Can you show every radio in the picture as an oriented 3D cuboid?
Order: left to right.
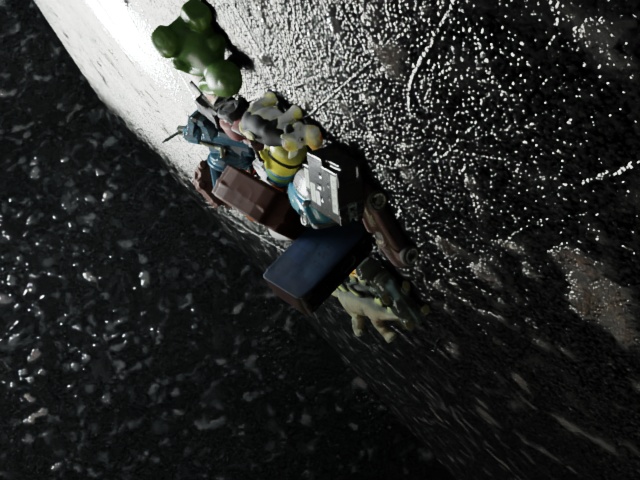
[{"bbox_3d":[0.001,0.044,1.173,0.131,0.229,0.073,32,161,38],"label":"radio"}]

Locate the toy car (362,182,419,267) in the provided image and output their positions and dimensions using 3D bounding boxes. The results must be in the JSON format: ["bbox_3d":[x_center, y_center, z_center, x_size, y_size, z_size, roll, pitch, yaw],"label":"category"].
[{"bbox_3d":[0.112,-0.026,0.996,0.202,0.053,0.089,55,168,-30],"label":"toy car"}]

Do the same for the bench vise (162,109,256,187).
[{"bbox_3d":[-0.257,-0.207,1.355,0.224,0.129,0.240,7,133,7],"label":"bench vise"}]

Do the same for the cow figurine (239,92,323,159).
[{"bbox_3d":[-0.075,-0.201,0.987,0.168,0.098,0.068,37,157,35],"label":"cow figurine"}]

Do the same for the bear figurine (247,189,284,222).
[{"bbox_3d":[-0.147,-0.115,1.504,0.120,0.131,0.196,13,-165,7],"label":"bear figurine"}]

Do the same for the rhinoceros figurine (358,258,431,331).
[{"bbox_3d":[0.166,0.119,1.218,0.190,0.073,0.112,47,178,-2],"label":"rhinoceros figurine"}]

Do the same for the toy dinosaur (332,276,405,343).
[{"bbox_3d":[0.106,0.159,1.461,0.198,0.105,0.472,59,156,-14],"label":"toy dinosaur"}]

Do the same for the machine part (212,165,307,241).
[{"bbox_3d":[-0.128,-0.086,1.236,0.202,0.087,0.201,33,-178,23],"label":"machine part"}]

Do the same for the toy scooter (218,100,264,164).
[{"bbox_3d":[-0.147,-0.232,1.193,0.184,0.075,0.135,30,159,42],"label":"toy scooter"}]

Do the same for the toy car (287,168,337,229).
[{"bbox_3d":[-0.004,-0.099,1.081,0.162,0.109,0.102,-129,30,-47],"label":"toy car"}]

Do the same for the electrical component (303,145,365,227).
[{"bbox_3d":[0.022,-0.102,0.956,0.134,0.058,0.114,39,139,50],"label":"electrical component"}]

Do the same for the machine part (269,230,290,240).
[{"bbox_3d":[-0.099,-0.037,1.591,0.079,0.079,0.243,51,168,-12],"label":"machine part"}]

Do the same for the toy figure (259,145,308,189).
[{"bbox_3d":[-0.071,-0.166,1.115,0.089,0.082,0.180,20,156,4],"label":"toy figure"}]

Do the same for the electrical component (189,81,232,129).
[{"bbox_3d":[-0.256,-0.327,1.260,0.119,0.075,0.047,40,165,14],"label":"electrical component"}]

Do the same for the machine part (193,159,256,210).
[{"bbox_3d":[-0.274,-0.178,1.559,0.179,0.179,0.056,51,164,-10],"label":"machine part"}]

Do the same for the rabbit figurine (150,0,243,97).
[{"bbox_3d":[-0.215,-0.329,1.016,0.170,0.121,0.159,50,174,4],"label":"rabbit figurine"}]
